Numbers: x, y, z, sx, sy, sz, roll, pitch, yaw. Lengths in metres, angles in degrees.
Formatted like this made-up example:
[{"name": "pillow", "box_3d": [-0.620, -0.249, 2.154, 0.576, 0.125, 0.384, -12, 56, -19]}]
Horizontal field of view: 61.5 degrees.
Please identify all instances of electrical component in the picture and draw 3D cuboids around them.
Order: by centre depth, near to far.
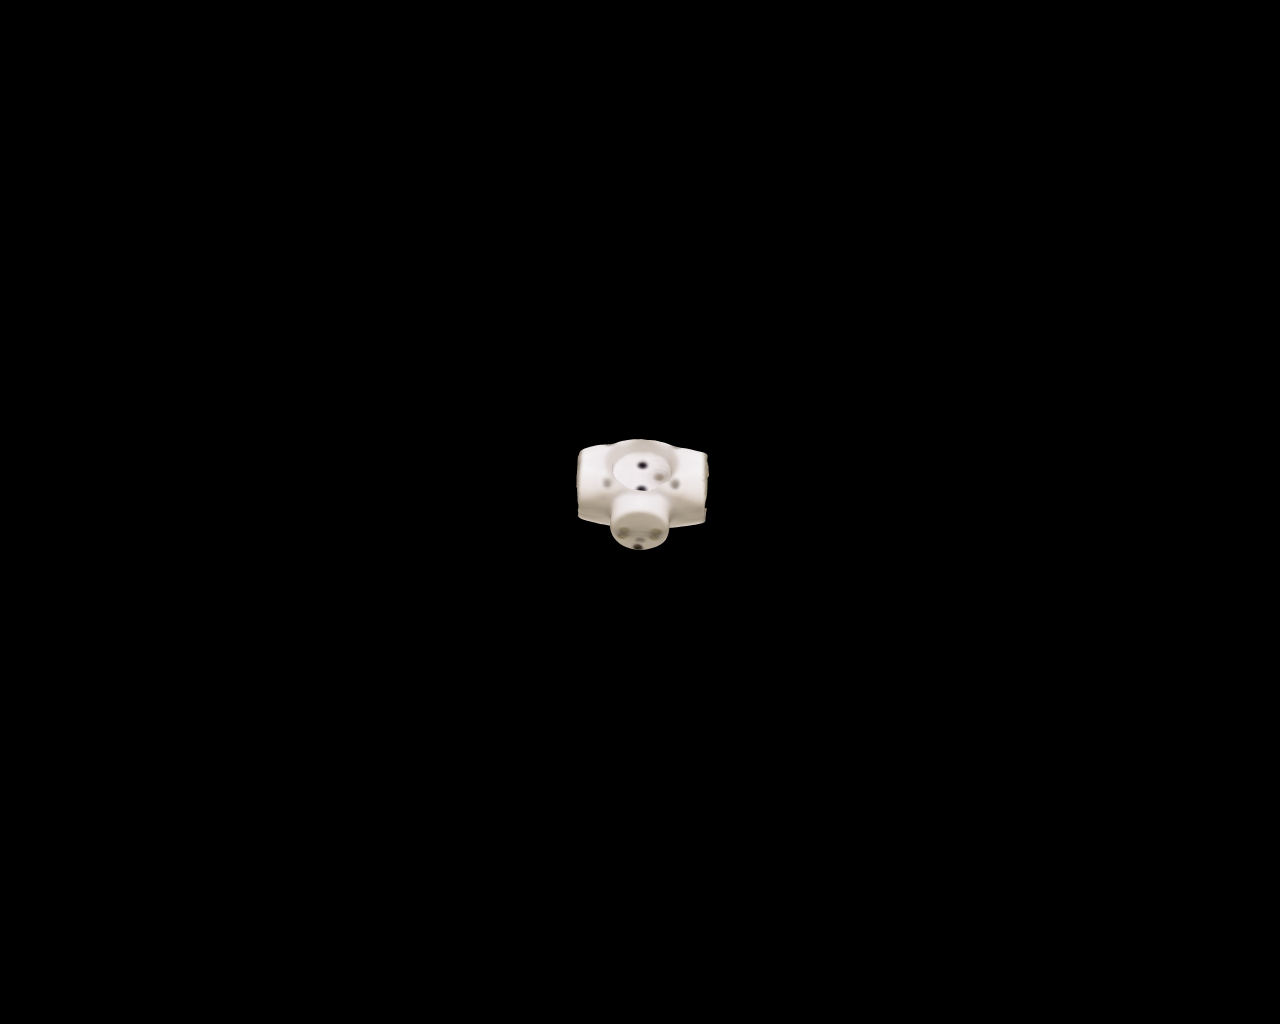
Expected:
[{"name": "electrical component", "box_3d": [0.001, -0.003, 0.650, 0.077, 0.079, 0.044, 2, -40, 2]}]
